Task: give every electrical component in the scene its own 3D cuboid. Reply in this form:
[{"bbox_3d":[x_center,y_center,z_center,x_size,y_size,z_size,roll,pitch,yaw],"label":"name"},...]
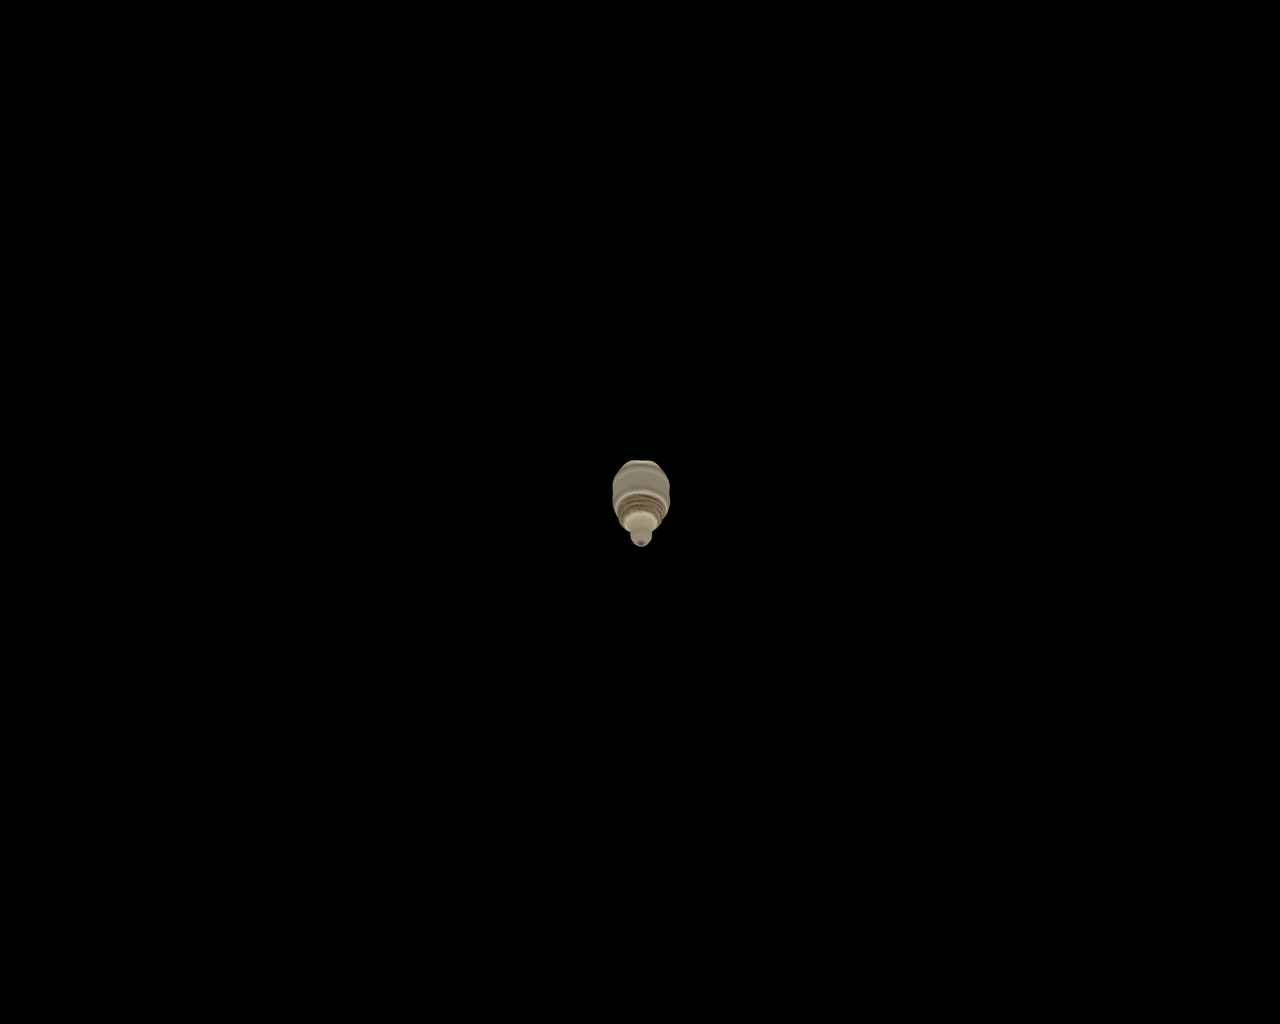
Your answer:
[{"bbox_3d":[0.001,-0.003,0.650,0.035,0.035,0.061,0,44,0],"label":"electrical component"}]
